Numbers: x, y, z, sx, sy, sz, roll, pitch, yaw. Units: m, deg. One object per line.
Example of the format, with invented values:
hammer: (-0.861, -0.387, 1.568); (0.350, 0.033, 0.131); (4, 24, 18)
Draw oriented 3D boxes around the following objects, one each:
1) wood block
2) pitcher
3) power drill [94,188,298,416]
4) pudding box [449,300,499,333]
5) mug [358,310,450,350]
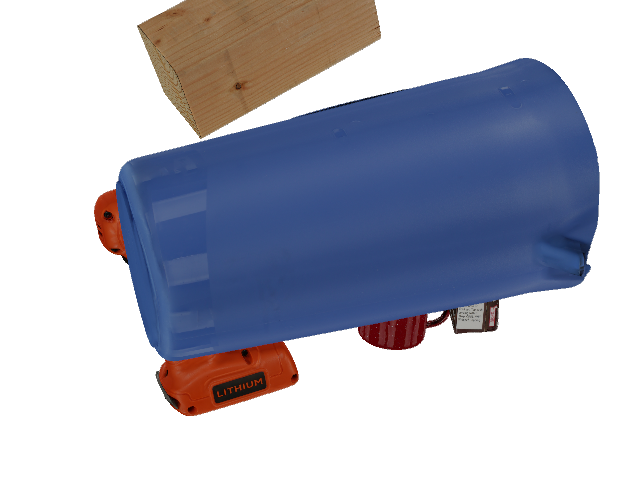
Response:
wood block: (-0.055, -0.199, 1.023); (0.206, 0.090, 0.091); (-31, -38, -11)
pitcher: (0.015, -0.019, 0.589); (0.242, 0.145, 0.149); (-12, -6, -14)
power drill: (-0.063, 0.027, 0.789); (0.184, 0.188, 0.057); (-14, 27, -16)
pudding box: (0.126, 0.014, 0.900); (0.039, 0.090, 0.113); (-1, 24, -2)
mug: (0.099, 0.078, 1.273); (0.117, 0.081, 0.093); (0, 23, -9)
